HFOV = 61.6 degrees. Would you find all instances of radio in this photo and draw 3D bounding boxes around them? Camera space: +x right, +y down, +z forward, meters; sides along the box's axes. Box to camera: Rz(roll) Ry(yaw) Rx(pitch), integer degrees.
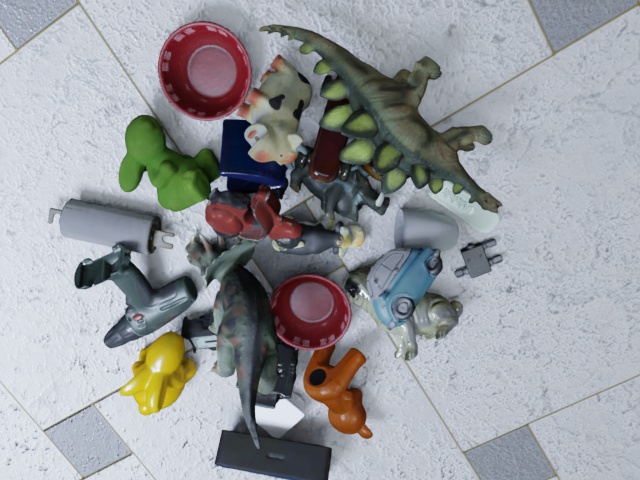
[{"bbox_3d":[-0.095,0.453,1.120,0.230,0.131,0.073,10,65,2],"label":"radio"}]

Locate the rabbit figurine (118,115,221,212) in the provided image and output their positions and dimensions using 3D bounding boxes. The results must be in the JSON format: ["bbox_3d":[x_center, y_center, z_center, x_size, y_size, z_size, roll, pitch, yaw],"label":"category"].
[{"bbox_3d":[-0.281,-0.143,0.954,0.159,0.121,0.170,-17,123,31],"label":"rabbit figurine"}]

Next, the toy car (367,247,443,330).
[{"bbox_3d":[0.135,0.069,0.922,0.103,0.109,0.161,33,88,7],"label":"toy car"}]

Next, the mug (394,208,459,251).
[{"bbox_3d":[0.195,-0.003,0.984,0.107,0.081,0.109,1,114,-3],"label":"mug"}]

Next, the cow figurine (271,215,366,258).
[{"bbox_3d":[-0.001,-0.005,0.985,0.167,0.098,0.068,0,104,6],"label":"cow figurine"}]

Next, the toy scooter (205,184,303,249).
[{"bbox_3d":[-0.119,-0.049,0.902,0.184,0.075,0.135,14,152,14],"label":"toy scooter"}]

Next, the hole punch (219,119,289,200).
[{"bbox_3d":[-0.114,-0.145,0.928,0.116,0.092,0.142,-3,69,7],"label":"hole punch"}]

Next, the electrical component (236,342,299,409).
[{"bbox_3d":[-0.103,0.264,1.071,0.115,0.058,0.134,9,76,2],"label":"electrical component"}]

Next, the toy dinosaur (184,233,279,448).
[{"bbox_3d":[-0.134,0.132,0.939,0.131,0.405,0.192,-10,130,-20],"label":"toy dinosaur"}]

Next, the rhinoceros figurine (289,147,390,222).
[{"bbox_3d":[0.034,-0.095,0.972,0.190,0.073,0.112,31,96,-4],"label":"rhinoceros figurine"}]

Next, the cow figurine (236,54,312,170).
[{"bbox_3d":[-0.067,-0.201,0.887,0.127,0.195,0.085,31,144,-13],"label":"cow figurine"}]

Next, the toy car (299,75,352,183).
[{"bbox_3d":[0.027,-0.192,0.921,0.089,0.053,0.202,15,77,-1],"label":"toy car"}]

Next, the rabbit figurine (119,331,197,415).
[{"bbox_3d":[-0.318,0.251,1.046,0.122,0.162,0.173,31,125,2],"label":"rabbit figurine"}]

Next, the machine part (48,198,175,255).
[{"bbox_3d":[-0.394,-0.025,1.017,0.243,0.079,0.079,13,108,1],"label":"machine part"}]

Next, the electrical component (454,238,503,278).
[{"bbox_3d":[0.295,0.036,1.017,0.094,0.021,0.063,-23,104,12],"label":"electrical component"}]

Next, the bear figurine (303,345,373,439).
[{"bbox_3d":[0.050,0.307,1.086,0.132,0.120,0.195,-56,131,-23],"label":"bear figurine"}]

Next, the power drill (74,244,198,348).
[{"bbox_3d":[-0.369,0.114,1.026,0.232,0.086,0.207,-25,129,7],"label":"power drill"}]

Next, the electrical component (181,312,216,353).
[{"bbox_3d":[-0.209,0.183,1.072,0.119,0.048,0.074,-12,134,9],"label":"electrical component"}]

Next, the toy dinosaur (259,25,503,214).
[{"bbox_3d":[0.110,-0.204,0.862,0.198,0.105,0.471,-43,86,-16],"label":"toy dinosaur"}]

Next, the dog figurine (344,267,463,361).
[{"bbox_3d":[0.158,0.109,1.020,0.172,0.121,0.190,-31,85,-21],"label":"dog figurine"}]
